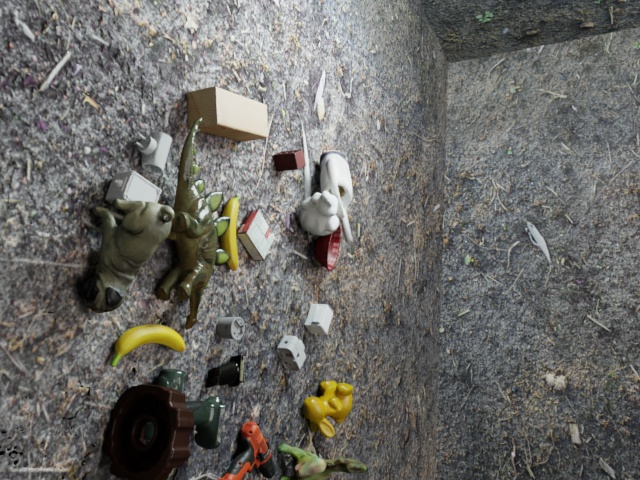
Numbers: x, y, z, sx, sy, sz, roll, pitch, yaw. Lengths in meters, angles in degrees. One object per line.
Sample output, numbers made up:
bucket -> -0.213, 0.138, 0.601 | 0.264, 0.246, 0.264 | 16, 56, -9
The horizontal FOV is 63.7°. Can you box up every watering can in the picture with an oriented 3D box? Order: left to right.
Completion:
watering can -> 0.063, -0.159, 1.761 | 0.340, 0.104, 0.230 | 72, 12, -51

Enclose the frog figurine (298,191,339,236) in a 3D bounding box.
frog figurine -> 0.005, -0.081, 1.604 | 0.124, 0.158, 0.137 | -43, 95, -19

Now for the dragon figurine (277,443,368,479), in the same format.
dragon figurine -> 0.023, 0.663, 1.483 | 0.404, 0.242, 0.124 | 39, 49, -52
